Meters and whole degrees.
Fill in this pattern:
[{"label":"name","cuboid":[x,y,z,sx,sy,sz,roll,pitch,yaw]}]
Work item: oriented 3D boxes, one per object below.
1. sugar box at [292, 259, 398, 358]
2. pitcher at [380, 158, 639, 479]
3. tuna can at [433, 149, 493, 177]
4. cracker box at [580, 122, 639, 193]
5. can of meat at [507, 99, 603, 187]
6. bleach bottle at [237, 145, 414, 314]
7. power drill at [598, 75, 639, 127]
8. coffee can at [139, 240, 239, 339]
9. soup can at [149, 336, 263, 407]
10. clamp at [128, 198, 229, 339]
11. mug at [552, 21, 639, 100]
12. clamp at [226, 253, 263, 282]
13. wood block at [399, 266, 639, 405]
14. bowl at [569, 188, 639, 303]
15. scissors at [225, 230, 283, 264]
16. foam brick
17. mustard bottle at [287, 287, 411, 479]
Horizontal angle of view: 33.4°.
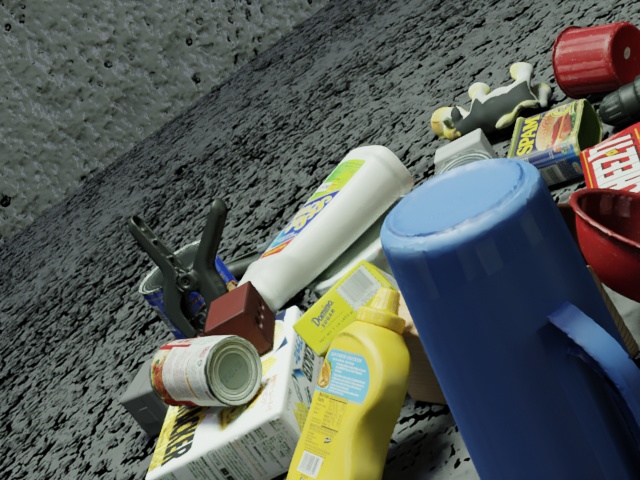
[{"label":"sugar box","cuboid":[0.036,0.070,1.041,0.093,0.048,0.176,-43,-10,3]},{"label":"pitcher","cuboid":[0.140,0.074,0.689,0.149,0.243,0.145,-18,23,24]},{"label":"tuna can","cuboid":[0.174,-0.063,1.256,0.086,0.033,0.086,-24,40,22]},{"label":"cracker box","cuboid":[0.350,-0.077,0.969,0.214,0.072,0.164,-28,19,20]},{"label":"can of meat","cuboid":[0.265,-0.106,1.197,0.084,0.057,0.102,-17,34,35]},{"label":"bleach bottle","cuboid":[-0.008,0.001,1.203,0.250,0.068,0.103,-48,19,-17]},{"label":"power drill","cuboid":[0.413,-0.209,1.216,0.185,0.057,0.187,-23,23,37]},{"label":"coffee can","cuboid":[-0.136,0.085,1.290,0.103,0.140,0.103,-31,19,12]},{"label":"soup can","cuboid":[-0.112,0.129,1.042,0.102,0.068,0.068,-10,30,49]},{"label":"clamp","cuboid":[-0.154,0.039,1.198,0.120,0.171,0.039,-1,6,24]},{"label":"mug","cuboid":[0.355,-0.223,1.317,0.117,0.093,0.082,-3,3,-37]},{"label":"clamp","cuboid":[-0.010,0.012,1.379,0.210,0.036,0.164,-19,-3,14]},{"label":"wood block","cuboid":[0.146,0.082,0.897,0.090,0.091,0.206,-44,20,-27]},{"label":"bowl","cuboid":[0.268,0.013,0.839,0.162,0.055,0.162,11,21,-4]},{"label":"scissors","cuboid":[-0.074,0.009,1.410,0.202,0.016,0.096,-22,-6,19]},{"label":"foam brick","cuboid":[-0.083,0.088,1.118,0.051,0.053,0.078,-29,20,11]},{"label":"mustard bottle","cuboid":[0.030,0.132,0.881,0.096,0.058,0.191,3,74,63]}]
